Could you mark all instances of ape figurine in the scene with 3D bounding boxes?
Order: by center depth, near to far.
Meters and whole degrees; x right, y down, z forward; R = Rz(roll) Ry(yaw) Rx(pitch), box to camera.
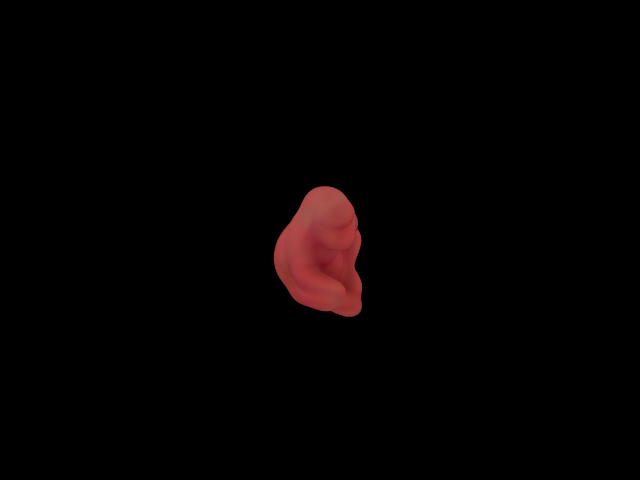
[{"bbox_3d":[0.004,0.001,0.400,0.076,0.092,0.078,27,57,20],"label":"ape figurine"}]
